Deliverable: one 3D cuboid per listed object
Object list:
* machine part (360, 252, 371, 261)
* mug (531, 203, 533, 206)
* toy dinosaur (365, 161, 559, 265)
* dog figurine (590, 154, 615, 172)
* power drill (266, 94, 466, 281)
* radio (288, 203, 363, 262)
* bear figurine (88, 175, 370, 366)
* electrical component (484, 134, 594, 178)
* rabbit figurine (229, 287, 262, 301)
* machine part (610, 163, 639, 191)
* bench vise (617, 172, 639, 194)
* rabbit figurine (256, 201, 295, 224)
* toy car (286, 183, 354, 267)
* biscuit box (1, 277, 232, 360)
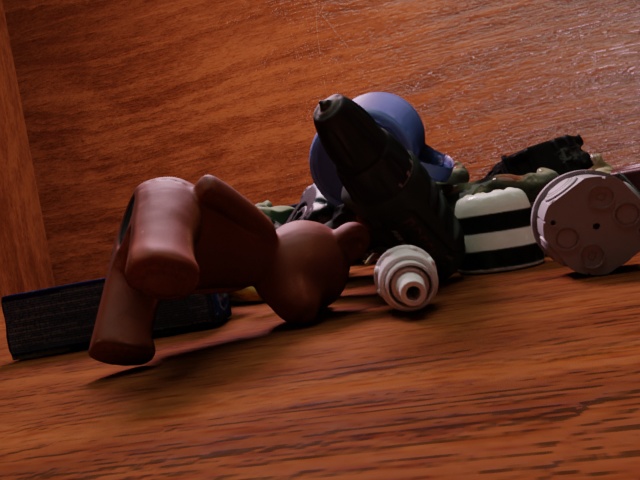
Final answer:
[{"bbox_3d":[0.123,-0.033,0.954,0.079,0.079,0.243,-9,19,45],"label":"machine part"},{"bbox_3d":[0.317,-0.034,0.720,0.107,0.080,0.109,-19,-3,25],"label":"mug"},{"bbox_3d":[0.170,-0.024,0.696,0.192,0.131,0.405,-23,8,-15],"label":"toy dinosaur"},{"bbox_3d":[0.437,-0.059,0.914,0.173,0.121,0.190,-2,25,33],"label":"dog figurine"},{"bbox_3d":[0.015,-0.023,0.510,0.207,0.086,0.231,-28,-46,33],"label":"power drill"},{"bbox_3d":[-0.007,-0.012,1.038,0.073,0.131,0.230,-10,0,-40],"label":"radio"},{"bbox_3d":[-0.054,0.030,0.407,0.196,0.132,0.120,21,-52,-27],"label":"bear figurine"},{"bbox_3d":[0.305,-0.092,0.772,0.115,0.058,0.134,-15,-13,-1],"label":"electrical component"},{"bbox_3d":[-0.136,0.031,0.637,0.162,0.122,0.173,-7,-18,-3],"label":"rabbit figurine"},{"bbox_3d":[0.495,-0.072,0.711,0.201,0.087,0.202,-10,2,-34],"label":"machine part"},{"bbox_3d":[0.384,-0.059,0.446,0.223,0.129,0.240,-23,-12,-40],"label":"bench vise"},{"bbox_3d":[-0.110,-0.009,0.874,0.170,0.121,0.159,-6,22,27],"label":"rabbit figurine"},{"bbox_3d":[0.003,0.003,0.722,0.103,0.161,0.109,28,14,-16],"label":"toy car"},{"bbox_3d":[-0.190,0.064,0.516,0.203,0.062,0.059,-10,0,5],"label":"biscuit box"}]
